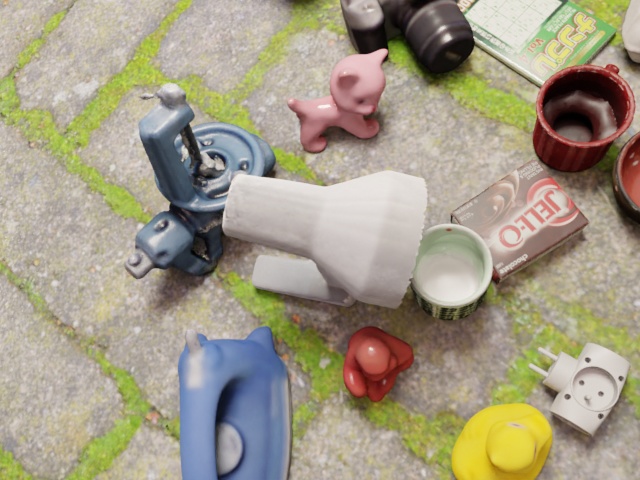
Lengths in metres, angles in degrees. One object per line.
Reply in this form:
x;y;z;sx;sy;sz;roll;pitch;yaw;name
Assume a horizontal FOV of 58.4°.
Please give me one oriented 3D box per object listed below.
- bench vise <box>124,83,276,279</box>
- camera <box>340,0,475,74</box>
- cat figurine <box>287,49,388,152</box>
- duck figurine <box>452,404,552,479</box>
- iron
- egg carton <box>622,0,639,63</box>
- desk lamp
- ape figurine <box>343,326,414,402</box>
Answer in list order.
-0.136;-0.052;0.603;0.121;0.220;0.207;15;77;17;bench vise
0.110;-0.265;0.676;0.143;0.101;0.136;-26;70;4;camera
0.024;-0.165;0.656;0.127;0.118;0.067;-16;71;8;cat figurine
0.170;0.195;0.531;0.104;0.086;0.077;-35;69;1;duck figurine
-0.097;0.210;0.556;0.118;0.142;0.258;-8;72;10;iron
0.398;-0.261;0.627;0.107;0.069;0.150;17;78;17;egg carton
0.005;0.002;0.558;0.202;0.214;0.118;8;75;15;desk lamp
0.055;0.121;0.576;0.077;0.092;0.076;-16;70;8;ape figurine
